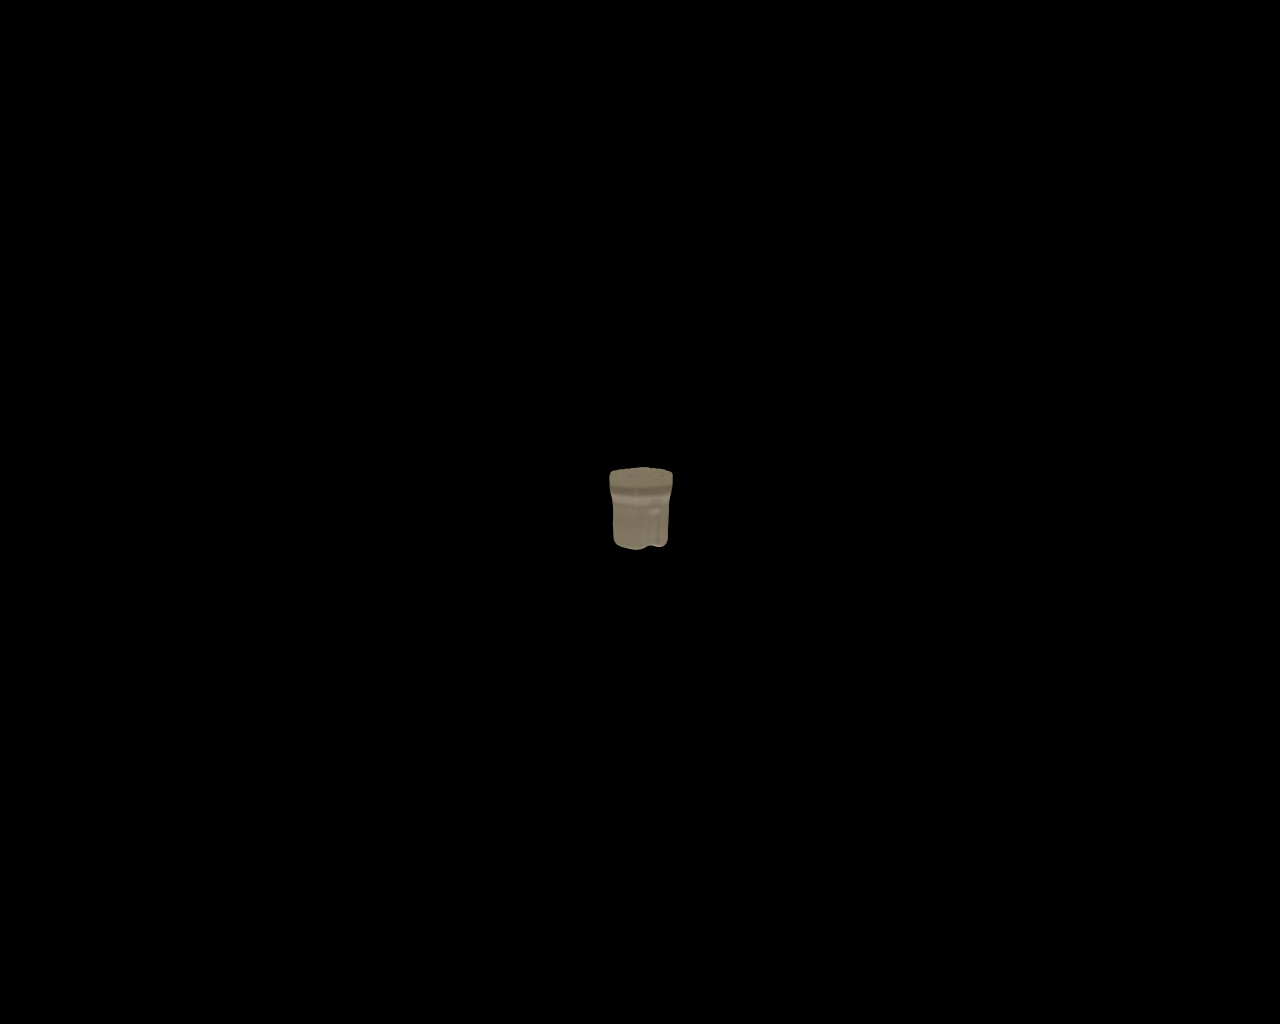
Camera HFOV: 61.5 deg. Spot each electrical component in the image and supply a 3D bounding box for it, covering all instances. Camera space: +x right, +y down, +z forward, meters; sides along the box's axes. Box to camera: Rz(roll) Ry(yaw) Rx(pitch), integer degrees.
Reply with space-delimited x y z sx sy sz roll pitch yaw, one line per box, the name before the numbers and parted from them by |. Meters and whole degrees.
electrical component | 0.001 -0.003 0.650 0.040 0.046 0.040 0 9 0
